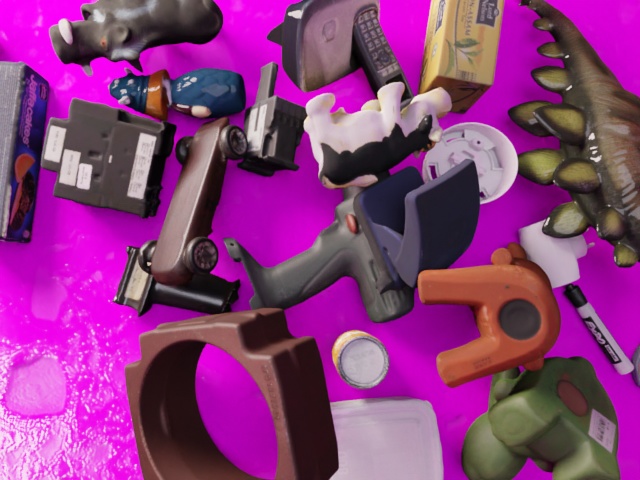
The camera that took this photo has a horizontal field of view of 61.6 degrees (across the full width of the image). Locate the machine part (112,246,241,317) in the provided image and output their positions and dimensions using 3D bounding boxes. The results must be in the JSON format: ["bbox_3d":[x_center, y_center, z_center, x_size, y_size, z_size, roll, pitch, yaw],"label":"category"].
[{"bbox_3d":[-0.162,0.054,0.615,0.139,0.039,0.084,11,75,0],"label":"machine part"}]

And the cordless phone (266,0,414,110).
[{"bbox_3d":[0.039,-0.190,0.620,0.146,0.089,0.184,-38,102,-37],"label":"cordless phone"}]

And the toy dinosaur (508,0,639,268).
[{"bbox_3d":[0.326,-0.115,0.611,0.199,0.105,0.471,-5,67,-8],"label":"toy dinosaur"}]

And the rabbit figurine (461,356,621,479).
[{"bbox_3d":[0.209,0.193,0.572,0.121,0.170,0.159,34,42,-1],"label":"rabbit figurine"}]

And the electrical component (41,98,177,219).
[{"bbox_3d":[-0.241,-0.094,0.606,0.134,0.058,0.114,16,94,-2],"label":"electrical component"}]

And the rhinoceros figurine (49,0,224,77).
[{"bbox_3d":[-0.205,-0.242,0.613,0.190,0.073,0.112,-14,67,-8],"label":"rhinoceros figurine"}]

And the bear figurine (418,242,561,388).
[{"bbox_3d":[0.184,0.066,0.570,0.132,0.196,0.120,-14,91,15],"label":"bear figurine"}]

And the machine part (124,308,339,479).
[{"bbox_3d":[-0.089,0.173,0.534,0.201,0.087,0.201,-11,87,30],"label":"machine part"}]

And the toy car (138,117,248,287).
[{"bbox_3d":[-0.134,-0.044,0.592,0.089,0.053,0.202,-7,61,37],"label":"toy car"}]

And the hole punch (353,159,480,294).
[{"bbox_3d":[0.114,-0.018,0.560,0.142,0.092,0.115,-32,104,-37],"label":"hole punch"}]

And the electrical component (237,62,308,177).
[{"bbox_3d":[-0.054,-0.137,0.618,0.047,0.075,0.119,14,78,-36],"label":"electrical component"}]

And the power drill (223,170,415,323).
[{"bbox_3d":[-0.001,-0.002,0.613,0.207,0.086,0.232,-20,87,-13],"label":"power drill"}]

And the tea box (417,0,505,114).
[{"bbox_3d":[0.167,-0.248,0.636,0.068,0.098,0.169,11,81,-2],"label":"tea box"}]

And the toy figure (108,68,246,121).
[{"bbox_3d":[-0.166,-0.169,0.629,0.155,0.064,0.057,-1,123,2],"label":"toy figure"}]

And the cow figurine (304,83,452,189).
[{"bbox_3d":[0.071,-0.110,0.571,0.167,0.068,0.098,-12,80,-13],"label":"cow figurine"}]

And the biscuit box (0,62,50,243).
[{"bbox_3d":[-0.360,-0.099,0.609,0.063,0.059,0.202,4,84,-1],"label":"biscuit box"}]
